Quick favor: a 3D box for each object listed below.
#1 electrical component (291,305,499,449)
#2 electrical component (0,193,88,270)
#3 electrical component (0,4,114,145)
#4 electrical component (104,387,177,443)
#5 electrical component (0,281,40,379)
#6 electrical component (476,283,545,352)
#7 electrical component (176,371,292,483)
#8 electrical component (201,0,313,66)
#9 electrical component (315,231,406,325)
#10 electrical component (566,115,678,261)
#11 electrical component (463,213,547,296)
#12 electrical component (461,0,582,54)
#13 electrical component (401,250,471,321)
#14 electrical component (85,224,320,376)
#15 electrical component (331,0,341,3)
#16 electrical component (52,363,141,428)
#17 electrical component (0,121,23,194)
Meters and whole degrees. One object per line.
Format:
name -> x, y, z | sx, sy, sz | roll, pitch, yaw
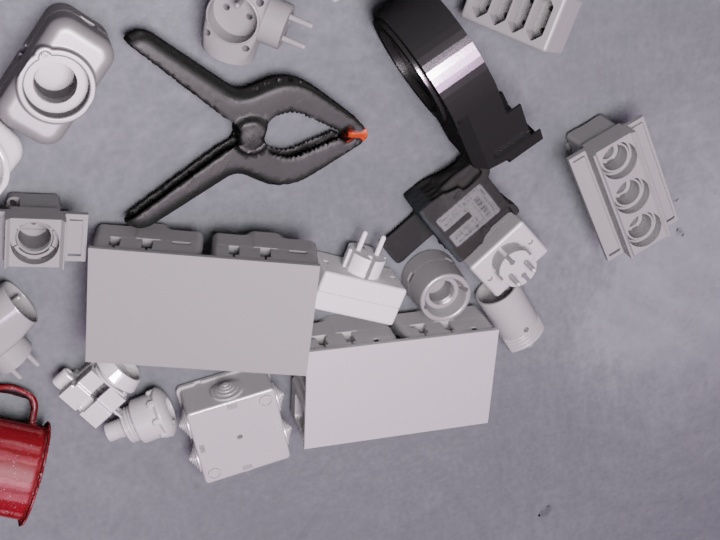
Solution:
electrical component -> 0.030, 0.098, 1.031 | 0.186, 0.060, 0.105 | -5, 118, -16
electrical component -> -0.261, -0.033, 0.860 | 0.081, 0.063, 0.042 | 2, 114, -20
electrical component -> -0.231, -0.146, 0.813 | 0.054, 0.059, 0.095 | 31, 103, -30
electrical component -> -0.202, 0.138, 0.981 | 0.062, 0.048, 0.048 | -21, 121, 0
electrical component -> -0.304, 0.061, 0.905 | 0.077, 0.044, 0.079 | -36, 122, 1
electrical component -> 0.150, 0.046, 1.055 | 0.043, 0.043, 0.081 | -34, 122, 0
electrical component -> -0.117, 0.144, 1.010 | 0.100, 0.048, 0.099 | -16, 120, -11
electrical component -> -0.076, -0.195, 0.831 | 0.079, 0.044, 0.077 | 22, 126, -2
electrical component -> 0.000, 0.000, 0.977 | 0.083, 0.047, 0.075 | 13, 111, -25
electrical component -> 0.241, -0.080, 1.009 | 0.079, 0.063, 0.121 | -30, 122, -2
electrical component -> 0.140, -0.009, 1.003 | 0.066, 0.076, 0.047 | -43, 122, 6
electrical component -> 0.143, -0.218, 0.903 | 0.076, 0.083, 0.047 | -14, 129, -57
electrical component -> 0.072, 0.016, 1.010 | 0.055, 0.047, 0.055 | -8, 119, -15
electrical component -> -0.134, 0.024, 0.916 | 0.186, 0.060, 0.105 | 5, 115, -8
electrical component -> -0.035, -0.244, 0.838 | 0.077, 0.047, 0.065 | -21, 121, -2
electrical component -> -0.228, 0.100, 0.950 | 0.055, 0.048, 0.066 | -41, 109, 7
electrical component -> -0.301, -0.072, 0.802 | 0.053, 0.059, 0.095 | 46, 59, -31
